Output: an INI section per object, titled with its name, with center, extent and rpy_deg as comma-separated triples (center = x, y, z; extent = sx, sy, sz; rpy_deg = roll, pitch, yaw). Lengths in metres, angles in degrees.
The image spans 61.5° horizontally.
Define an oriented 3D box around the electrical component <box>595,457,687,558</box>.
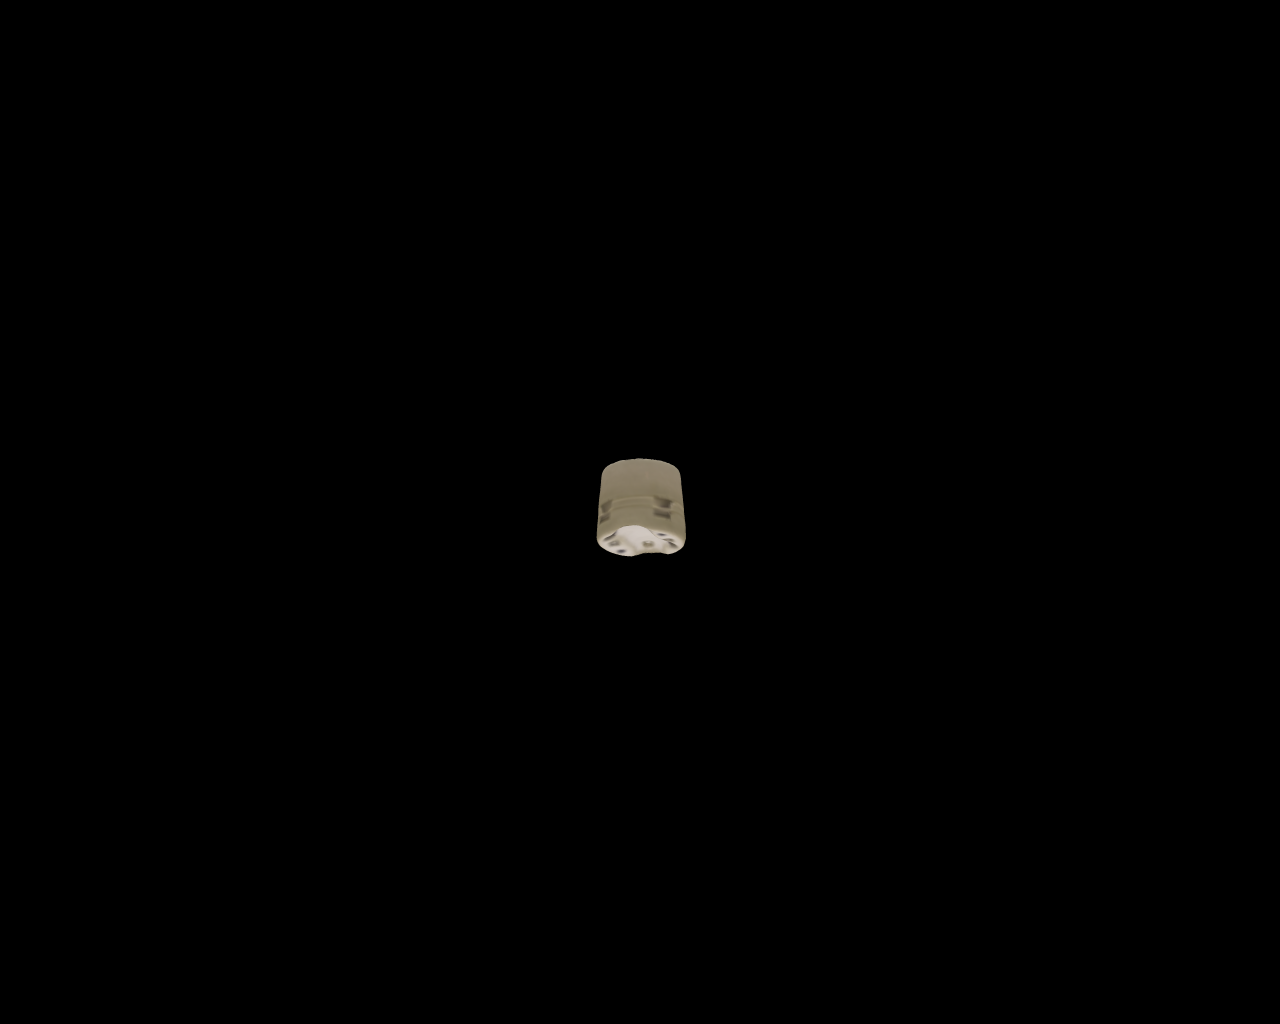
[electrical component]
center = 0.001, -0.003, 0.650
extent = 0.055, 0.047, 0.055
rpy_deg = 0, -20, 0
